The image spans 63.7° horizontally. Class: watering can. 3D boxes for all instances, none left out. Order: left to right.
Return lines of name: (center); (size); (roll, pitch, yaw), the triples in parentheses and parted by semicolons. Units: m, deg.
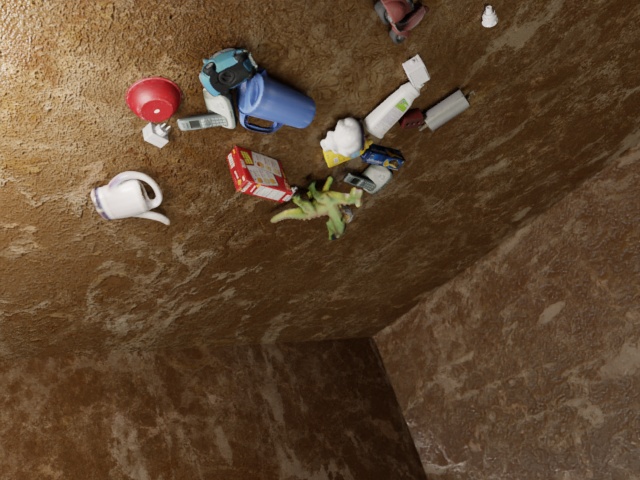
watering can: (-0.659, -0.121, 1.805); (0.225, 0.106, 0.340); (-15, 151, -8)

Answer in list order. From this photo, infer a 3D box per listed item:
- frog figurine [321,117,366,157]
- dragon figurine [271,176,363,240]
frog figurine: (0.081, -0.368, 1.856); (0.159, 0.125, 0.135); (-9, 117, -2)
dragon figurine: (0.006, -0.106, 2.103); (0.405, 0.244, 0.123); (-37, 173, 23)
